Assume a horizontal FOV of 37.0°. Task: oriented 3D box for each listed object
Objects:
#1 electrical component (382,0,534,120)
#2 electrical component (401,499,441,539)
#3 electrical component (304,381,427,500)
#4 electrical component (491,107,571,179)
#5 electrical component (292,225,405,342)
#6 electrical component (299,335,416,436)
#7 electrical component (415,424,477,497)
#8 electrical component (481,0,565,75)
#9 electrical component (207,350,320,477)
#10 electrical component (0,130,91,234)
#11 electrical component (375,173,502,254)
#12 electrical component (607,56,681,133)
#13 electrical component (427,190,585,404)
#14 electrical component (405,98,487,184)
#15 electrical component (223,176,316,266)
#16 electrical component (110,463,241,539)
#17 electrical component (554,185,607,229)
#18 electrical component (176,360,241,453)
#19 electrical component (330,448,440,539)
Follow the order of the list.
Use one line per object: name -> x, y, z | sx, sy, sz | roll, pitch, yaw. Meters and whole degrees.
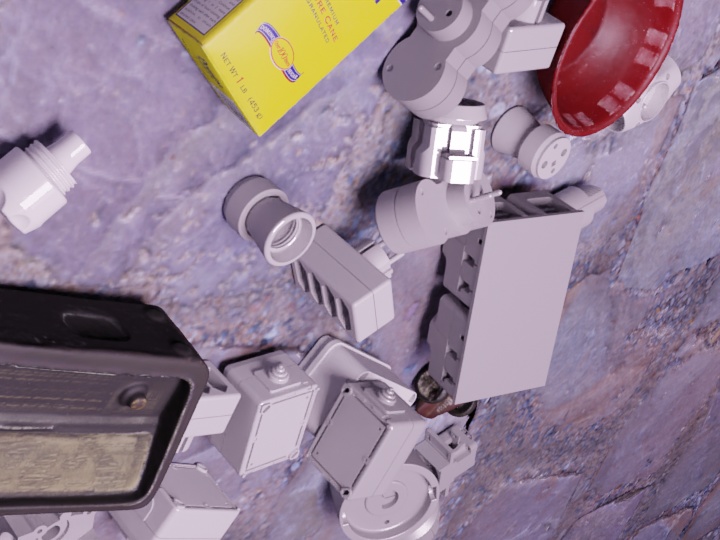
electrical component -> 0.065, -0.180, 0.771 | 0.138, 0.052, 0.074 | -54, 146, 7
electrical component -> 0.049, 0.261, 1.170 | 0.080, 0.080, 0.051 | -42, 151, -11
electrical component -> 0.010, 0.138, 0.911 | 0.061, 0.062, 0.096 | 5, 119, -51
electrical component -> 0.149, -0.110, 0.935 | 0.045, 0.055, 0.045 | -30, 142, -27
electrical component -> 0.000, 0.000, 0.849 | 0.076, 0.083, 0.047 | -34, 144, -22
electrical component -> -0.011, 0.113, 0.973 | 0.078, 0.057, 0.113 | -52, 146, 4
electrical component -> 0.096, 0.210, 1.205 | 0.064, 0.042, 0.081 | -27, 141, -28
electrical component -> 0.122, -0.197, 0.824 | 0.066, 0.047, 0.076 | -15, 135, -39
electrical component -> -0.081, 0.110, 0.885 | 0.062, 0.061, 0.096 | -13, 133, -41
electrical component -> -0.184, -0.054, 0.621 | 0.062, 0.043, 0.043 | -43, 146, -11
electrical component -> 0.077, -0.053, 0.863 | 0.138, 0.074, 0.052 | -21, 96, -57
electrical component -> 0.258, -0.179, 1.001 | 0.077, 0.044, 0.079 | -38, 145, -16
electrical component -> 0.131, 0.023, 1.005 | 0.105, 0.060, 0.186 | -8, 120, -28
electrical component -> 0.068, -0.104, 0.839 | 0.058, 0.078, 0.057 | 1, 107, -16
electrical component -> -0.065, -0.036, 0.765 | 0.045, 0.055, 0.045 | -30, 142, -26
electrical component -> -0.152, 0.202, 0.896 | 0.061, 0.062, 0.096 | -55, 146, 9
electrical component -> 0.208, -0.059, 1.065 | 0.081, 0.043, 0.043 | -28, 141, -29
electrical component -> -0.143, 0.115, 0.833 | 0.066, 0.047, 0.076 | 2, 122, -50
electrical component -> 0.021, 0.222, 1.106 | 0.108, 0.060, 0.108 | -10, 124, -16
